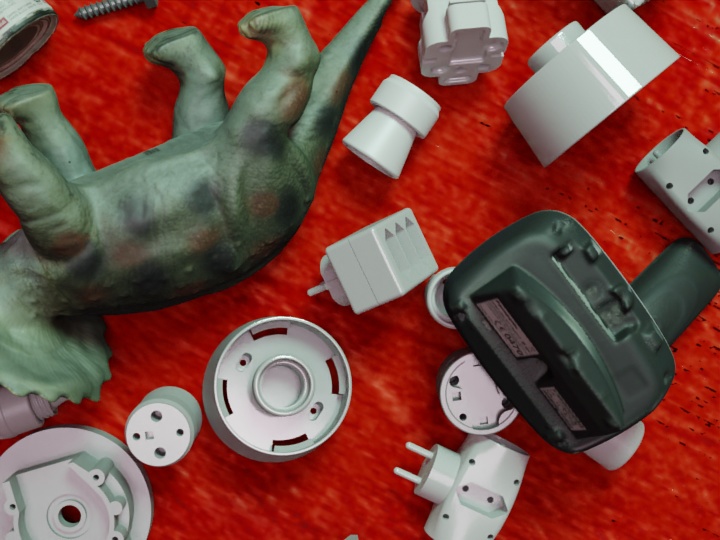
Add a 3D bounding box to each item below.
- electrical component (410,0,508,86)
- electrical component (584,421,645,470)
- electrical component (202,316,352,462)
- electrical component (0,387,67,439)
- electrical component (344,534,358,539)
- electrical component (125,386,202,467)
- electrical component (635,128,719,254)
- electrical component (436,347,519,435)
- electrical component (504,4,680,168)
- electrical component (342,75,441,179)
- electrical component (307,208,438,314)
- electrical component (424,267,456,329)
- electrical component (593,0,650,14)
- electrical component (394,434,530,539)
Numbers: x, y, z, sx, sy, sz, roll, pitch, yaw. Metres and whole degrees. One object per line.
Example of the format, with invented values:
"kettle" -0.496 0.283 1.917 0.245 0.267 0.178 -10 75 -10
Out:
"electrical component" 0.063 -0.163 0.698 0.058 0.078 0.057 -6 74 -4
"electrical component" 0.156 0.102 0.729 0.078 0.040 0.040 36 91 -4
"electrical component" -0.055 0.079 0.719 0.099 0.064 0.099 2 81 -10
"electrical component" -0.217 0.088 0.715 0.061 0.035 0.035 -19 94 -4
"electrical component" -0.024 0.248 0.713 0.063 0.079 0.121 -7 94 27
"electrical component" -0.129 0.103 0.709 0.045 0.055 0.045 0 93 -3
"electrical component" 0.240 -0.065 0.723 0.079 0.043 0.077 -44 94 0
"electrical component" 0.078 0.079 0.721 0.055 0.047 0.055 0 93 -3
"electrical component" 0.141 -0.123 0.686 0.108 0.108 0.060 -39 88 0
"electrical component" 0.021 -0.095 0.711 0.045 0.045 0.055 34 91 -4
"electrical component" 0.000 0.000 0.709 0.077 0.066 0.047 -24 94 28
"electrical component" 0.062 0.017 0.717 0.040 0.046 0.040 0 93 -3
"electrical component" 0.171 -0.210 0.703 0.062 0.061 0.096 -45 94 0
"electrical component" 0.063 0.142 0.725 0.079 0.043 0.077 25 92 -4
